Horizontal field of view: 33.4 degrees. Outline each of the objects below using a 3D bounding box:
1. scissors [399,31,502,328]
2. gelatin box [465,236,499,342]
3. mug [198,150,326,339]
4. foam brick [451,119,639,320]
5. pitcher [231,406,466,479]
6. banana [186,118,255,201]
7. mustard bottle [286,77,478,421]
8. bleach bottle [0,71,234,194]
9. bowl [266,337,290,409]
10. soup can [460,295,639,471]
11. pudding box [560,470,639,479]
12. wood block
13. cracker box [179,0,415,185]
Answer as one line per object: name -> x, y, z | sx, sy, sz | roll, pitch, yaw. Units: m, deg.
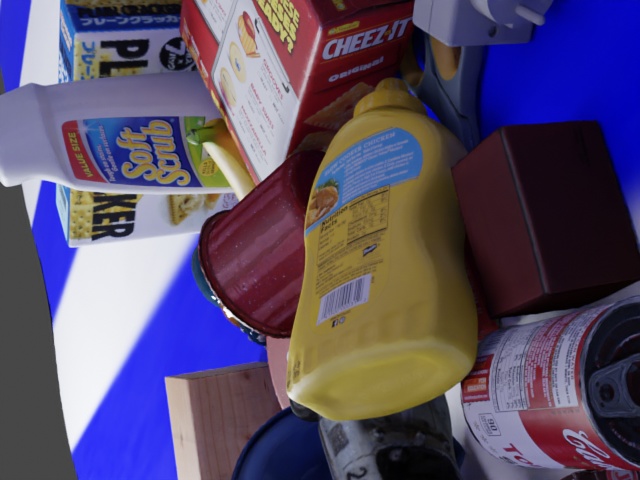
scissors -> 0.070, -0.057, 0.589 | 0.096, 0.016, 0.202 | -168, 72, -68
gelatin box -> 0.063, 0.037, 0.612 | 0.089, 0.030, 0.073 | 126, 132, -60
mug -> -0.004, 0.001, 0.648 | 0.082, 0.117, 0.093 | -40, 59, 35
foam brick -> 0.101, -0.009, 0.479 | 0.051, 0.052, 0.078 | 135, 126, -63
pitcher -> -0.005, 0.214, 0.664 | 0.243, 0.149, 0.145 | 101, 178, -52
banana -> -0.046, -0.019, 0.793 | 0.037, 0.069, 0.197 | 2, 132, 36
mustard bottle -> 0.033, -0.009, 0.541 | 0.096, 0.058, 0.191 | -29, 42, 38
bleach bottle -> -0.146, -0.073, 0.796 | 0.068, 0.250, 0.103 | -120, 31, -44
bowl -> 0.004, 0.080, 0.737 | 0.162, 0.055, 0.162 | 173, 90, -67
soup can -> 0.112, 0.063, 0.454 | 0.102, 0.068, 0.068 | 152, 109, -67
pudding box -> 0.121, 0.161, 0.499 | 0.114, 0.039, 0.090 | 126, 134, -57
wood block -> -0.067, 0.212, 0.903 | 0.091, 0.090, 0.206 | 164, 98, -68
cracker box -> -0.021, -0.137, 0.655 | 0.164, 0.072, 0.214 | 63, 160, 19
